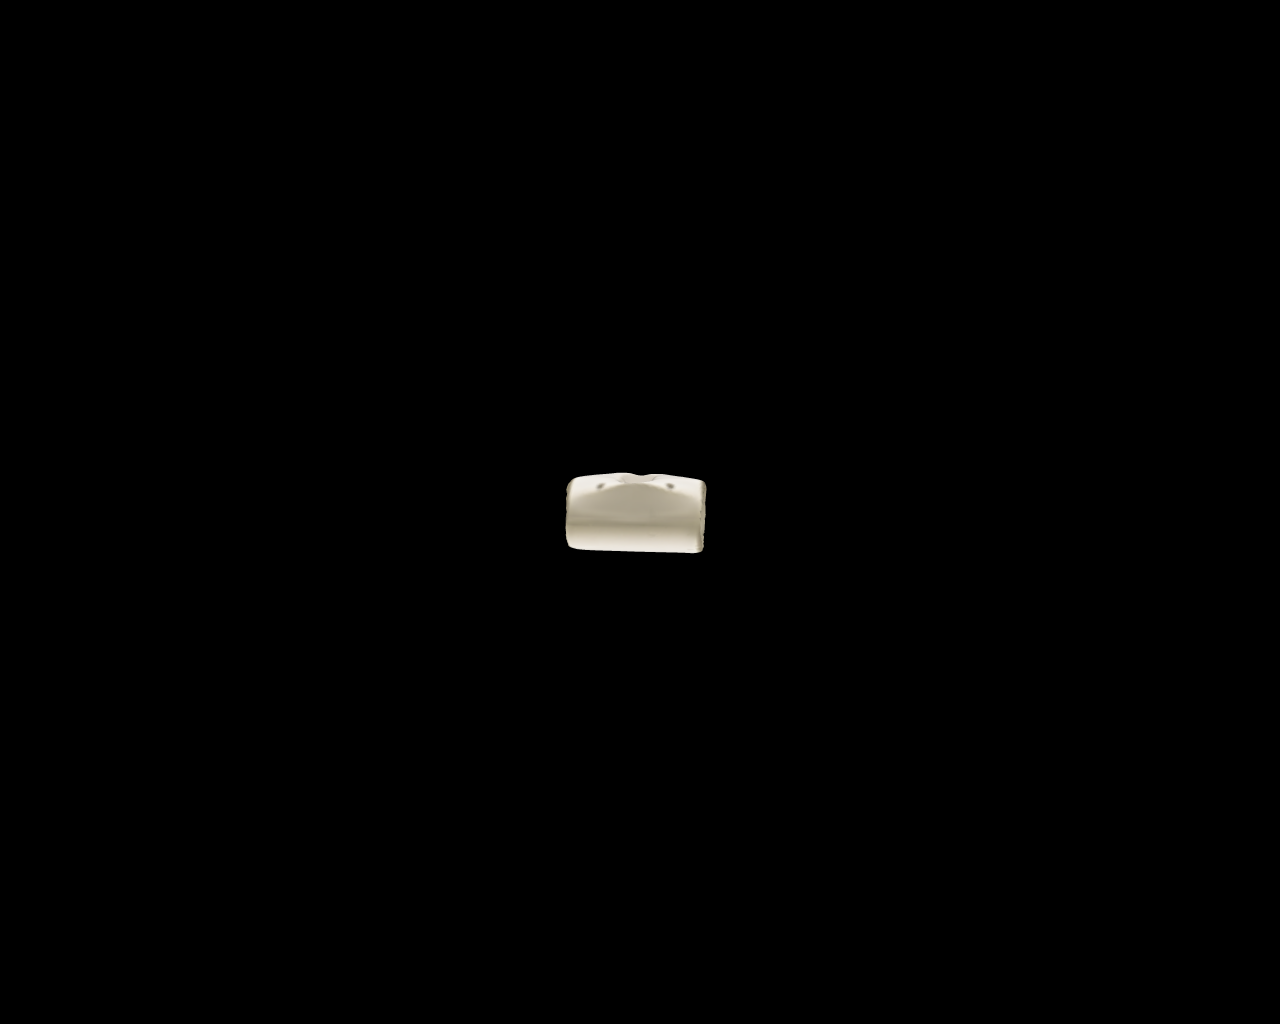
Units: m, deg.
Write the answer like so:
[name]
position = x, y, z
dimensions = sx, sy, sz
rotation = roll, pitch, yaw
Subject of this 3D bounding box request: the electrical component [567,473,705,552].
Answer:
[electrical component]
position = 0.001, -0.003, 0.650
dimensions = 0.077, 0.043, 0.079
rotation = 1, 12, 7
